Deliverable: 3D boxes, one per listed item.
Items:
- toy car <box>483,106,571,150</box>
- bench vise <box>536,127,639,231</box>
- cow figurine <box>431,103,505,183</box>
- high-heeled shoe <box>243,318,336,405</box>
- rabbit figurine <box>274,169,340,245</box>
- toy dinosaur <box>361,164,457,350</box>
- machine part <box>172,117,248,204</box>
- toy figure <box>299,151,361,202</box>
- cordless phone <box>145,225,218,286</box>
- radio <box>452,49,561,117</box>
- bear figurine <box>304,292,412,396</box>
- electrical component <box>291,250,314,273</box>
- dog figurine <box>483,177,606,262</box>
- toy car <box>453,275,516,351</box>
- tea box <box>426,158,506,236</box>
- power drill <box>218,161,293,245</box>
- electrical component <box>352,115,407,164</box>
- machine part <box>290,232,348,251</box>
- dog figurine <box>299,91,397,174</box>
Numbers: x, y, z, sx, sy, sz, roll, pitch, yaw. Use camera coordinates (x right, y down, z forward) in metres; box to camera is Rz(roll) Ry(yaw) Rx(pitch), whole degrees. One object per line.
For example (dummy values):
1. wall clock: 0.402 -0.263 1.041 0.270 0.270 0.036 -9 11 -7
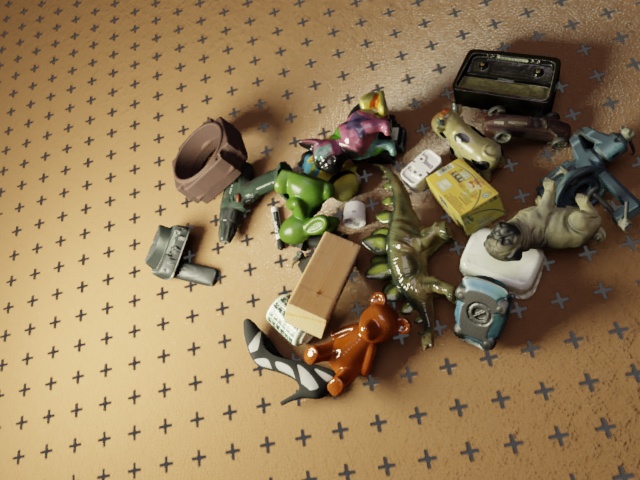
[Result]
1. toy car: 0.466 -0.254 1.199 0.202 0.053 0.089 6 60 -10
2. bench vise: 0.574 -0.117 1.094 0.224 0.128 0.241 -32 44 12
3. cow figurine: 0.333 -0.229 1.233 0.085 0.127 0.195 -42 64 -6
4. high-heeled shoe: -0.069 0.248 1.194 0.145 0.086 0.249 -32 66 0
5. rabbit figurine: -0.031 -0.065 1.270 0.159 0.121 0.170 22 102 22
6. toy dinosaur: 0.195 0.015 1.190 0.199 0.105 0.471 -11 60 18
7. machine part: -0.298 -0.213 1.426 0.201 0.087 0.201 -37 45 16
8. toy figure: 0.020 -0.157 1.332 0.180 0.082 0.089 35 60 25
9. cordless phone: -0.340 0.041 1.387 0.184 0.088 0.146 13 72 12
10. radio: 0.448 -0.377 1.286 0.230 0.073 0.131 18 74 24
11. bear figurine: 0.082 0.208 1.101 0.120 0.132 0.195 51 122 19
12. electrical component: -0.022 0.069 1.272 0.078 0.045 0.102 -27 62 8
13. dog figurine: 0.441 -0.003 1.058 0.173 0.121 0.190 34 73 34
14. toy car: 0.335 0.136 1.083 0.109 0.161 0.103 19 32 32
15. tea box: 0.318 -0.098 1.184 0.098 0.068 0.170 -30 40 5
16. power drill: -0.164 -0.107 1.372 0.207 0.086 0.232 -17 57 31
17. electrical component: 0.147 -0.250 1.346 0.134 0.058 0.115 4 72 21
18. machine part: -0.003 -0.004 1.303 0.139 0.039 0.084 7 62 23
19. dog figurine: 0.063 -0.248 1.269 0.219 0.108 0.191 -11 60 9
